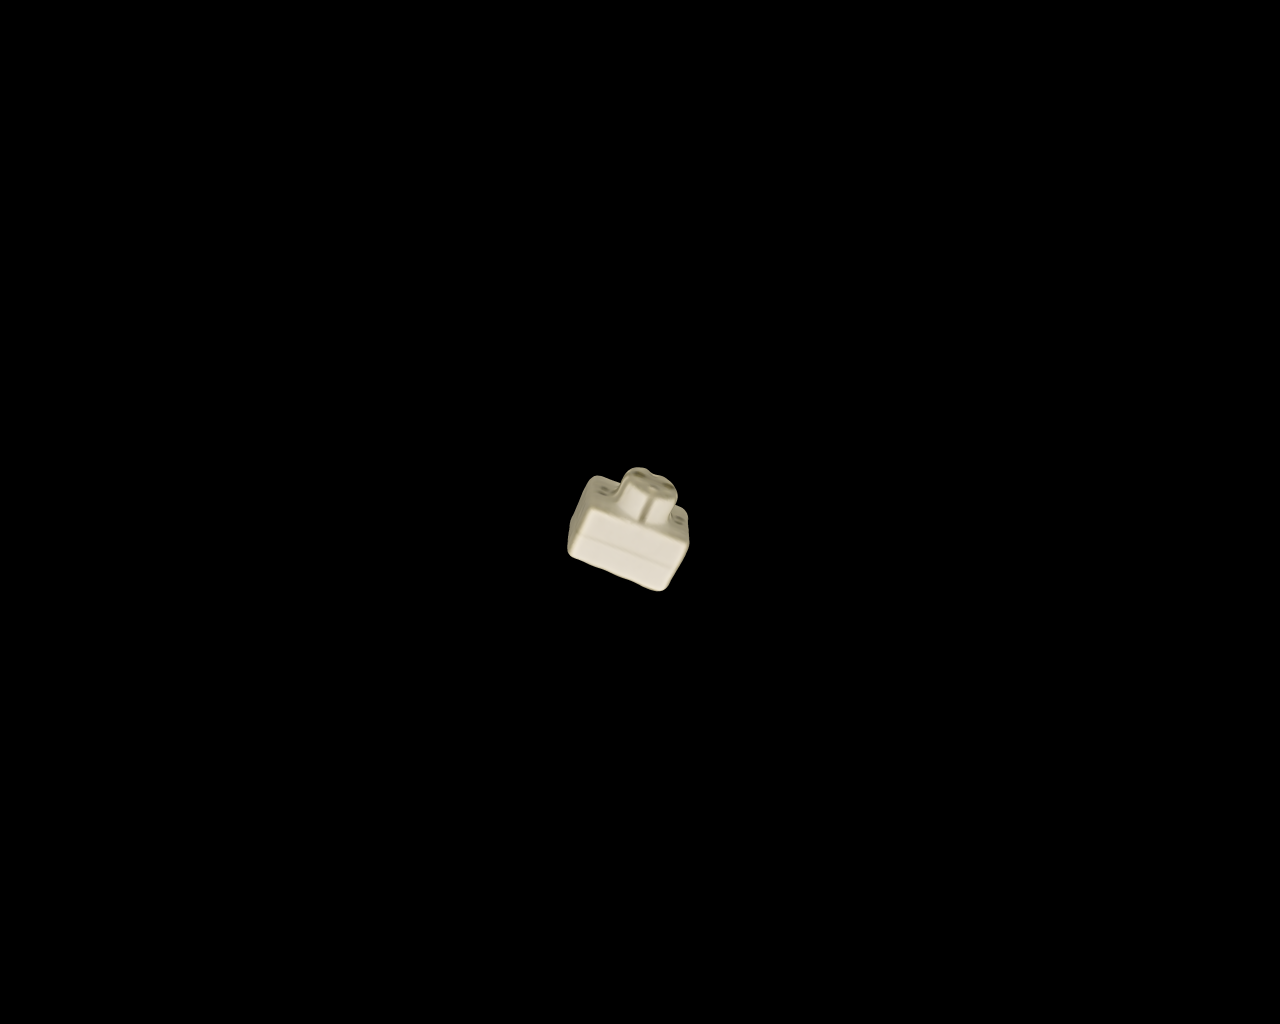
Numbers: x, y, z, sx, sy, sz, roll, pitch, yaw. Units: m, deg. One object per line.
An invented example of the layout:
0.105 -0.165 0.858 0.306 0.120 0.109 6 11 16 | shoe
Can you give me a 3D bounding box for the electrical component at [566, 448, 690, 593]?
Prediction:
0.001 -0.003 0.650 0.066 0.076 0.047 22 25 -10 | electrical component
